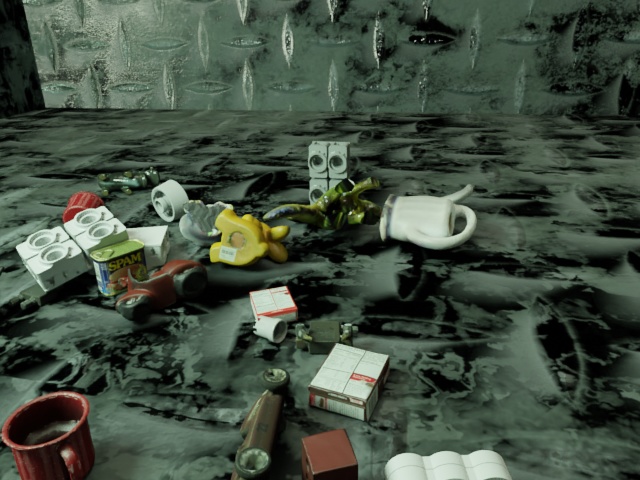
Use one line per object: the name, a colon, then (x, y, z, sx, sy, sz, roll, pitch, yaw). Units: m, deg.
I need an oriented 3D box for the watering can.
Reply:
watering can: (0.269, -0.066, 1.263, 0.224, 0.102, 0.354, 6, 27, 18)

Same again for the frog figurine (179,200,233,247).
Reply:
frog figurine: (-0.273, -0.034, 1.271, 0.138, 0.124, 0.157, -16, -10, -14)

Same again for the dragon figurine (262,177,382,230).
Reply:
dragon figurine: (0.004, -0.064, 1.270, 0.412, 0.123, 0.240, -7, -7, -31)
